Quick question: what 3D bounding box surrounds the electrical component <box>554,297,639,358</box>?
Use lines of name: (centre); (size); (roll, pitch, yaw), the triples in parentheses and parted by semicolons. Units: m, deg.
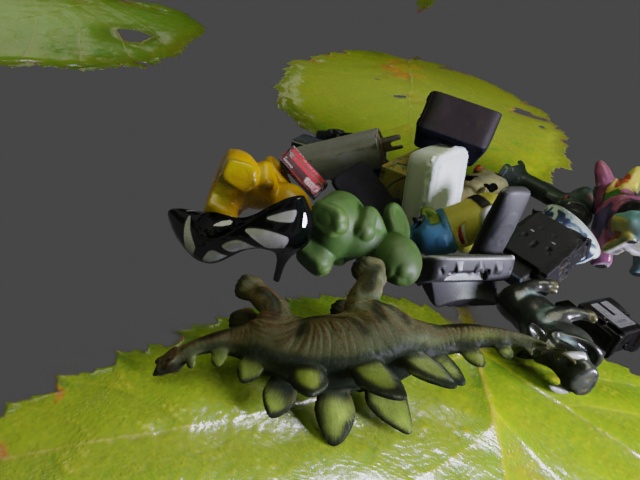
electrical component: (0.407, 0.115, 0.789); (0.075, 0.047, 0.119); (-3, 35, -24)

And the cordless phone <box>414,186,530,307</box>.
cordless phone: (0.223, 0.004, 0.779); (0.147, 0.184, 0.089); (1, 36, -18)

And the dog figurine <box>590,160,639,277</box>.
dog figurine: (0.552, -0.058, 0.964); (0.109, 0.191, 0.219); (8, 66, 6)

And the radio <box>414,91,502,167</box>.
radio: (0.250, -0.204, 1.010); (0.131, 0.073, 0.229); (23, 3, 8)

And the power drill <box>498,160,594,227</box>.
power drill: (0.472, -0.091, 1.125); (0.208, 0.085, 0.232); (29, 33, 34)

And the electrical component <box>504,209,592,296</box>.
electrical component: (0.347, 0.023, 0.868); (0.134, 0.058, 0.115); (-37, 46, -15)

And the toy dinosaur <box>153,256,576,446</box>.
toy dinosaur: (0.053, 0.121, 0.613); (0.472, 0.104, 0.199); (-7, 41, -12)

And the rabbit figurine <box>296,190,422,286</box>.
rabbit figurine: (0.073, 0.009, 0.792); (0.170, 0.121, 0.159); (31, 29, 14)

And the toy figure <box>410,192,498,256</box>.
toy figure: (0.215, -0.023, 0.865); (0.180, 0.082, 0.089); (-18, 52, 12)

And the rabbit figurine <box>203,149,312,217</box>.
rabbit figurine: (-0.096, -0.074, 0.904); (0.173, 0.121, 0.162); (21, 19, -12)

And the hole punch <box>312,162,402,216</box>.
hole punch: (0.061, -0.057, 0.939); (0.116, 0.092, 0.142); (52, 42, 4)

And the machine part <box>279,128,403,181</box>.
machine part: (0.038, -0.158, 1.030); (0.243, 0.079, 0.079); (-12, 26, 17)

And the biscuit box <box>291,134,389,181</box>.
biscuit box: (0.038, -0.158, 1.110); (0.203, 0.059, 0.063); (20, 30, 15)

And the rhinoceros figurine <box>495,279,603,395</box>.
rhinoceros figurine: (0.306, 0.122, 0.717); (0.112, 0.073, 0.190); (3, 31, -17)

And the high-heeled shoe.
high-heeled shoe: (-0.124, -0.036, 0.766); (0.249, 0.145, 0.086); (25, 32, 19)

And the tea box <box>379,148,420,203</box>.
tea box: (0.176, -0.110, 1.039); (0.068, 0.098, 0.169); (25, 34, 25)

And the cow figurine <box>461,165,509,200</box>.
cow figurine: (0.307, -0.086, 1.062); (0.195, 0.085, 0.127); (-15, 35, -41)
